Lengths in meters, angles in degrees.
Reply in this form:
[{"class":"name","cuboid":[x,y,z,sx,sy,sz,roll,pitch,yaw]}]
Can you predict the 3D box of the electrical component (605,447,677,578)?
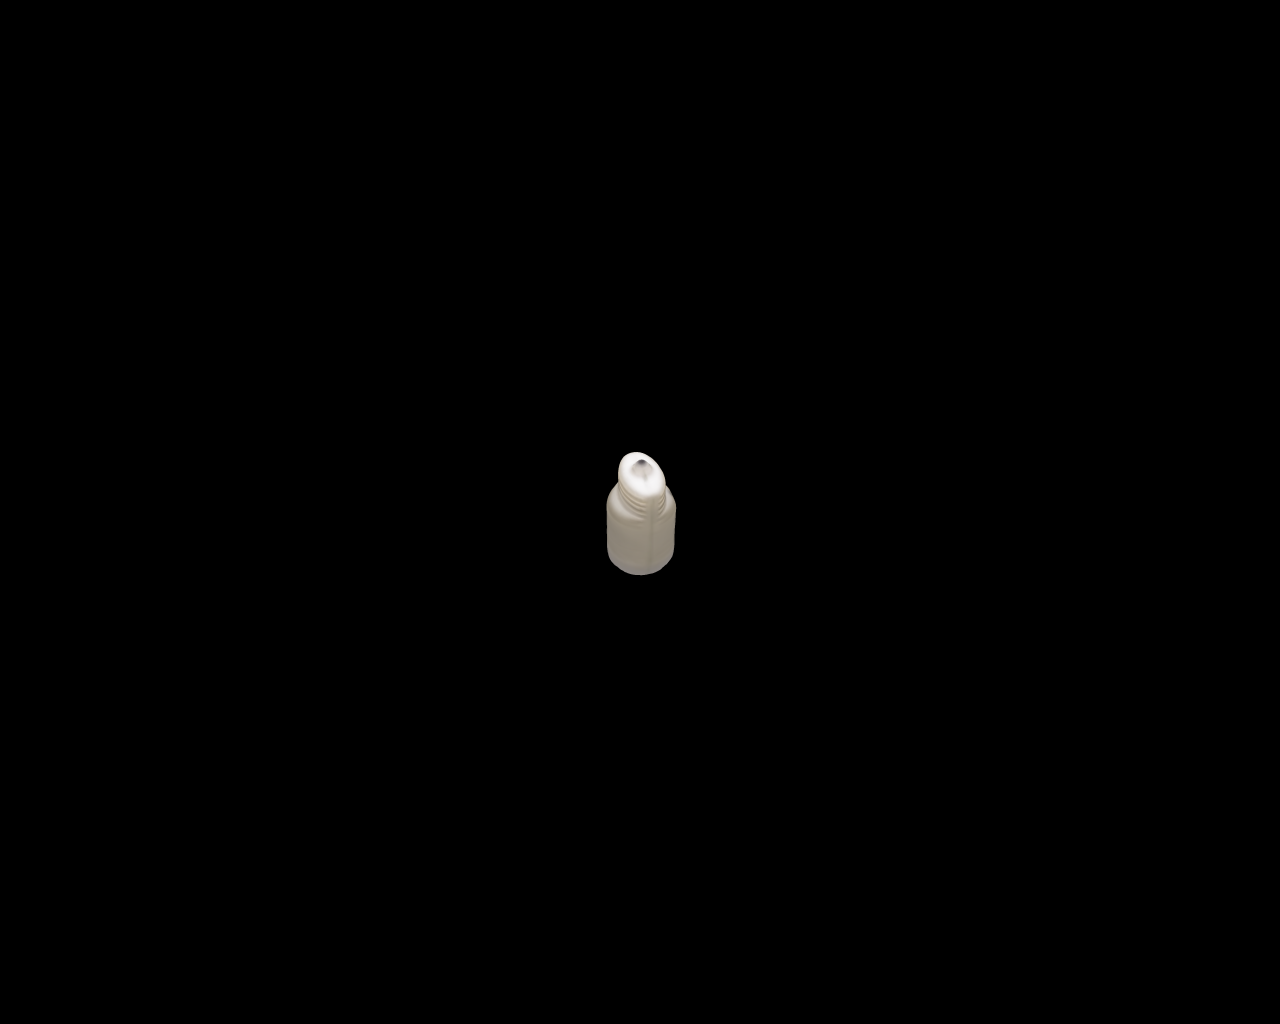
[{"class":"electrical component","cuboid":[0.001,-0.003,0.650,0.043,0.043,0.080,0,-44,0]}]
